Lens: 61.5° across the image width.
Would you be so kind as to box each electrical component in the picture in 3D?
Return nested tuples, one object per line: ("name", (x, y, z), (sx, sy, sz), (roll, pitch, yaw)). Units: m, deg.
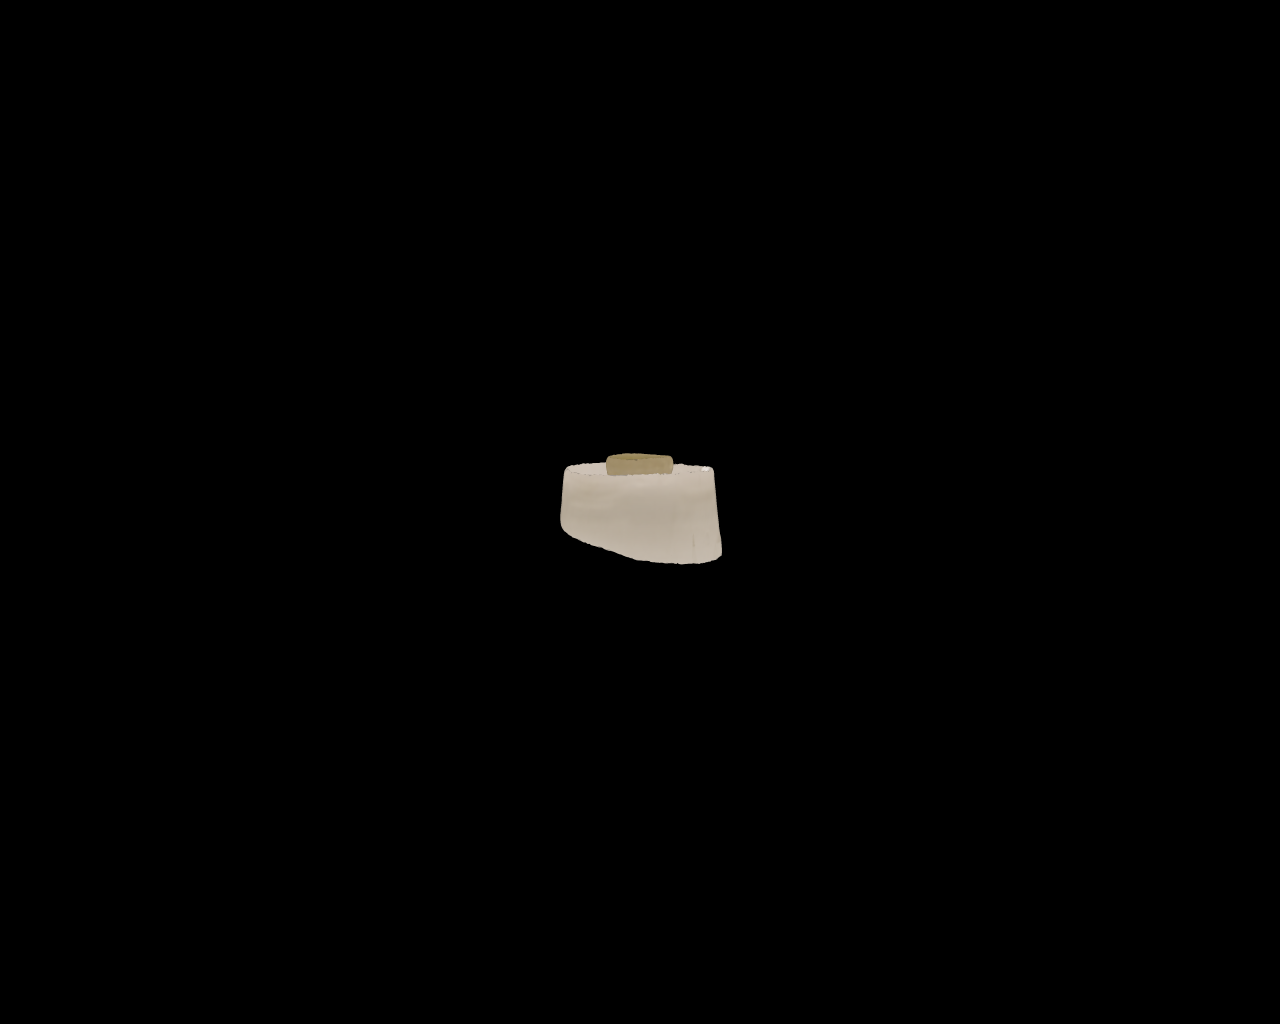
("electrical component", (0.001, -0.003, 0.650), (0.099, 0.064, 0.099), (0, 7, 0))
